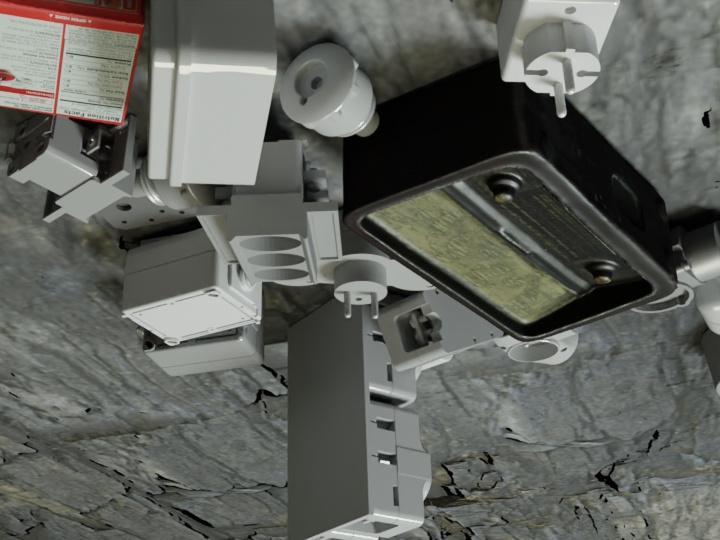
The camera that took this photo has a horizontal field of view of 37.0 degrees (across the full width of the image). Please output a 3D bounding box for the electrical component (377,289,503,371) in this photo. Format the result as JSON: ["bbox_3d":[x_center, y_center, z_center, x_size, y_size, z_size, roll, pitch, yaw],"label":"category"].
[{"bbox_3d":[0.059,0.042,0.825,0.056,0.050,0.089,-25,171,36],"label":"electrical component"}]

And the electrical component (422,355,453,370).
[{"bbox_3d":[0.044,0.067,0.913,0.078,0.040,0.040,-23,145,34],"label":"electrical component"}]

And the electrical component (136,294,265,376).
[{"bbox_3d":[-0.125,0.044,0.836,0.096,0.061,0.061,-8,151,12],"label":"electrical component"}]

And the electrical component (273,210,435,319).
[{"bbox_3d":[0.000,0.000,0.749,0.138,0.073,0.052,2,152,-8],"label":"electrical component"}]

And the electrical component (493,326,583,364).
[{"bbox_3d":[0.152,0.040,0.866,0.079,0.044,0.077,-25,144,35],"label":"electrical component"}]

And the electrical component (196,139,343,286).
[{"bbox_3d":[-0.052,-0.034,0.660,0.079,0.063,0.121,-2,167,0],"label":"electrical component"}]

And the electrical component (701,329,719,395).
[{"bbox_3d":[0.359,0.082,0.938,0.108,0.060,0.108,-1,152,-1],"label":"electrical component"}]

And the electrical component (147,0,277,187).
[{"bbox_3d":[-0.079,-0.101,0.552,0.057,0.078,0.113,1,152,-12],"label":"electrical component"}]

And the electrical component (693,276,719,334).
[{"bbox_3d":[0.299,0.007,0.802,0.095,0.053,0.059,-15,149,23],"label":"electrical component"}]

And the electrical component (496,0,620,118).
[{"bbox_3d":[0.100,-0.114,0.540,0.047,0.076,0.065,1,152,-4],"label":"electrical component"}]

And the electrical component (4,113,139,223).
[{"bbox_3d":[-0.174,-0.066,0.650,0.081,0.042,0.064,-24,143,34],"label":"electrical component"}]

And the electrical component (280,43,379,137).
[{"bbox_3d":[-0.011,-0.095,0.605,0.048,0.048,0.062,-17,155,26],"label":"electrical component"}]

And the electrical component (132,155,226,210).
[{"bbox_3d":[-0.116,-0.058,0.667,0.062,0.048,0.048,-8,152,26],"label":"electrical component"}]

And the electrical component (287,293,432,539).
[{"bbox_3d":[-0.003,0.118,0.851,0.060,0.186,0.105,18,146,-32],"label":"electrical component"}]

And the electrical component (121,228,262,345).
[{"bbox_3d":[-0.113,0.007,0.768,0.096,0.061,0.062,-15,149,23],"label":"electrical component"}]
